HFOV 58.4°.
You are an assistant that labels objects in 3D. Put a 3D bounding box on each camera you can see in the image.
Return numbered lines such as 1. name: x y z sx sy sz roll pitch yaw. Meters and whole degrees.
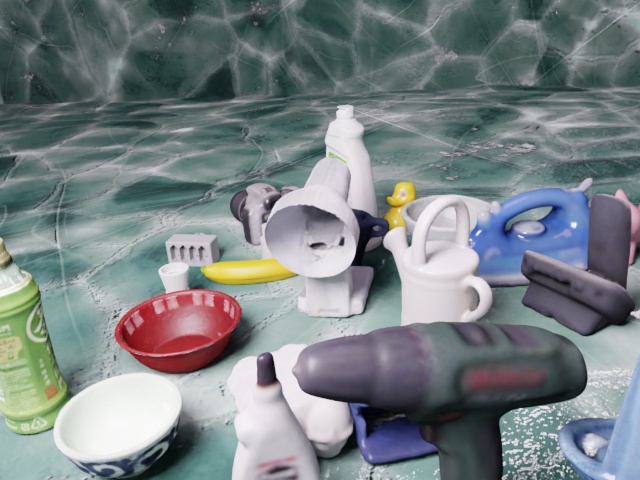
1. camera: -0.107 -0.068 1.130 0.143 0.101 0.136 -19 28 -32

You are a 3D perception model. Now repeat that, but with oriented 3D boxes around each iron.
1. iron: 0.320 -0.015 0.898 0.259 0.141 0.118 -10 24 -14

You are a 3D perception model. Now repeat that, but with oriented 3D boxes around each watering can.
1. watering can: 0.148 0.035 0.740 0.172 0.194 0.101 12 28 32

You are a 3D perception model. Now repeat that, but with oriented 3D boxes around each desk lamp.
1. desk lamp: 0.007 0.003 0.809 0.117 0.214 0.203 2 24 13

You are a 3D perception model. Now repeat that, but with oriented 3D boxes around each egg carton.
1. egg carton: -0.033 0.172 0.607 0.107 0.069 0.150 -13 25 -21

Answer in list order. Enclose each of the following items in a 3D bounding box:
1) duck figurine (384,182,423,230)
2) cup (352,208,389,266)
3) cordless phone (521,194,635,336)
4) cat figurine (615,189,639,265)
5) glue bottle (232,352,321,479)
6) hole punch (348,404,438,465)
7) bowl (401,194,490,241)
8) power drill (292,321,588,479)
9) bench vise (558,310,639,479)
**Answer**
1. duck figurine: 0.170 -0.072 1.119 0.105 0.086 0.077 -19 28 -31
2. cup: 0.056 0.005 0.948 0.117 0.095 0.091 0 24 7
3. cordless phone: 0.346 0.017 0.766 0.094 0.185 0.147 -19 28 -32
4. cat figurine: 0.496 -0.026 0.929 0.128 0.118 0.067 -19 28 -32
5. glue bottle: -0.041 0.169 0.485 0.078 0.173 0.037 -11 25 -16
6. hole punch: 0.076 0.161 0.591 0.109 0.091 0.101 -8 24 -11
7. bowl: 0.226 -0.019 1.004 0.167 0.075 0.167 -3 24 2
8. power drill: 0.097 0.155 0.454 0.230 0.208 0.075 -10 24 -14
9. bench vise: 0.233 0.166 0.395 0.121 0.220 0.208 4 25 18
